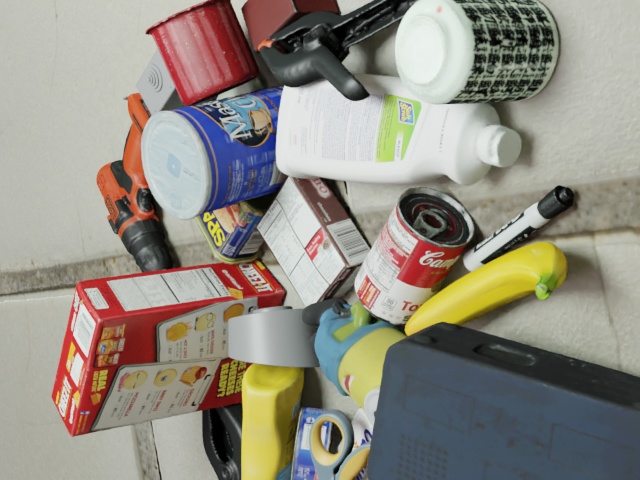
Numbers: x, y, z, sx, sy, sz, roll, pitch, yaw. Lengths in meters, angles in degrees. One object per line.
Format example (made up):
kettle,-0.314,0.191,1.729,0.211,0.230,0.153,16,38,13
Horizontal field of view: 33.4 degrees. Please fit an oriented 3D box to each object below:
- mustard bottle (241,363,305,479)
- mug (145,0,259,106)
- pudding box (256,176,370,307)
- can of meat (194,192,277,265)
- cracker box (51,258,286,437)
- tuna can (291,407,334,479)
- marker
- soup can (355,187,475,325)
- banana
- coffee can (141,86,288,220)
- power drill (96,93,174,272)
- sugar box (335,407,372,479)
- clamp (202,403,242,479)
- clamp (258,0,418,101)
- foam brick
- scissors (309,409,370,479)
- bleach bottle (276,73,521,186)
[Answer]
mustard bottle,-0.051,0.221,1.098,0.058,0.096,0.192,7,108,11
mug,-0.107,-0.183,1.038,0.093,0.117,0.081,-21,98,15
pudding box,-0.007,0.001,1.025,0.113,0.039,0.090,59,141,20
can of meat,-0.087,-0.040,1.121,0.102,0.057,0.084,60,137,25
cracker box,-0.160,0.109,1.117,0.072,0.213,0.164,50,134,38
tuna can,-0.007,0.207,1.041,0.086,0.034,0.086,8,-91,-87
marker,0.154,-0.008,0.828,0.121,0.020,0.020,-42,64,49
soup can,0.077,0.015,0.897,0.068,0.068,0.102,56,138,31
banana,0.133,0.037,0.826,0.037,0.069,0.198,62,152,3
coffee can,-0.085,-0.085,1.023,0.103,0.140,0.103,23,122,43
power drill,-0.205,-0.067,1.273,0.184,0.057,0.188,57,138,30
sugar box,0.079,0.241,0.962,0.176,0.048,0.093,51,135,33
clamp,-0.095,0.267,1.212,0.165,0.036,0.210,-36,71,49
clamp,0.015,-0.175,0.923,0.172,0.120,0.039,19,153,50
foam brick,-0.029,-0.216,1.004,0.078,0.052,0.051,-34,70,51
scissors,-0.004,0.231,0.990,0.096,0.016,0.202,53,127,14
bleach bottle,0.063,-0.085,0.899,0.251,0.067,0.102,17,106,49
